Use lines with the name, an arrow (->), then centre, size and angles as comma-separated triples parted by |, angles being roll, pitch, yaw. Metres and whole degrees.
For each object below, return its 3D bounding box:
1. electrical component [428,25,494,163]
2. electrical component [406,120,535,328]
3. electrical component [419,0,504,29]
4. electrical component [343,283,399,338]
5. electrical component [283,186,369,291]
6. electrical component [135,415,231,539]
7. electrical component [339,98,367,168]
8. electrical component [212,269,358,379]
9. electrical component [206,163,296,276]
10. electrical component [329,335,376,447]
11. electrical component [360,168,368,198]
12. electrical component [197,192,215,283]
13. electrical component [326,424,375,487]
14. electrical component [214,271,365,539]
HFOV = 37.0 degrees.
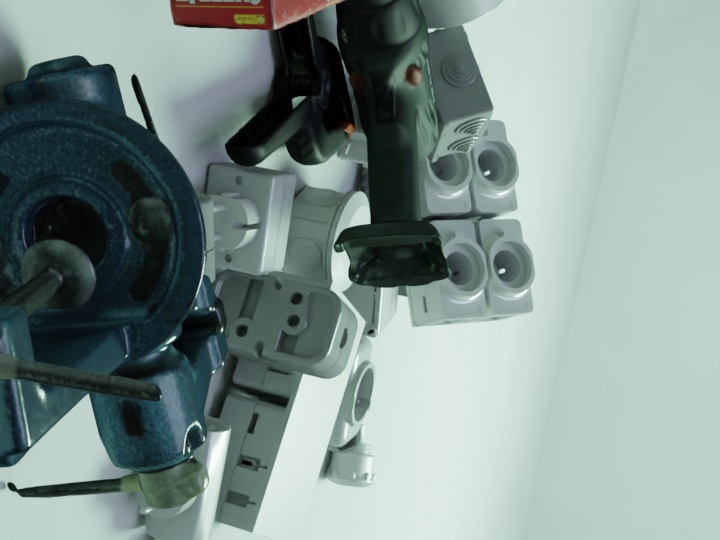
electrical component -> 0.074, -0.152, 0.928 | 0.099, 0.048, 0.099 | 104, -31, -75
electrical component -> 0.096, -0.046, 1.006 | 0.105, 0.060, 0.186 | -3, 80, -31
electrical component -> 0.069, -0.259, 0.904 | 0.060, 0.108, 0.108 | 73, 33, -45
electrical component -> 0.000, 0.000, 0.933 | 0.061, 0.062, 0.096 | -45, 143, -59
electrical component -> -0.026, -0.026, 0.855 | 0.080, 0.051, 0.080 | 12, 90, -72
electrical component -> -0.119, 0.138, 0.694 | 0.079, 0.043, 0.077 | -3, 105, -71
electrical component -> 0.016, -0.123, 0.932 | 0.063, 0.042, 0.081 | 64, 43, -68
electrical component -> -0.053, 0.039, 0.742 | 0.059, 0.095, 0.053 | 51, 53, -68
electrical component -> -0.081, -0.032, 0.691 | 0.077, 0.047, 0.065 | -19, 120, -69
electrical component -> -0.023, 0.101, 0.934 | 0.054, 0.059, 0.095 | -24, 125, -68
electrical component -> 0.016, -0.080, 0.973 | 0.035, 0.035, 0.061 | 67, 42, -61
electrical component -> -0.109, -0.019, 0.606 | 0.055, 0.055, 0.047 | -30, 127, -66
electrical component -> -0.007, 0.183, 1.067 | 0.048, 0.048, 0.062 | 33, 64, -71
electrical component -> -0.062, 0.105, 0.816 | 0.105, 0.060, 0.186 | 55, 50, -66
